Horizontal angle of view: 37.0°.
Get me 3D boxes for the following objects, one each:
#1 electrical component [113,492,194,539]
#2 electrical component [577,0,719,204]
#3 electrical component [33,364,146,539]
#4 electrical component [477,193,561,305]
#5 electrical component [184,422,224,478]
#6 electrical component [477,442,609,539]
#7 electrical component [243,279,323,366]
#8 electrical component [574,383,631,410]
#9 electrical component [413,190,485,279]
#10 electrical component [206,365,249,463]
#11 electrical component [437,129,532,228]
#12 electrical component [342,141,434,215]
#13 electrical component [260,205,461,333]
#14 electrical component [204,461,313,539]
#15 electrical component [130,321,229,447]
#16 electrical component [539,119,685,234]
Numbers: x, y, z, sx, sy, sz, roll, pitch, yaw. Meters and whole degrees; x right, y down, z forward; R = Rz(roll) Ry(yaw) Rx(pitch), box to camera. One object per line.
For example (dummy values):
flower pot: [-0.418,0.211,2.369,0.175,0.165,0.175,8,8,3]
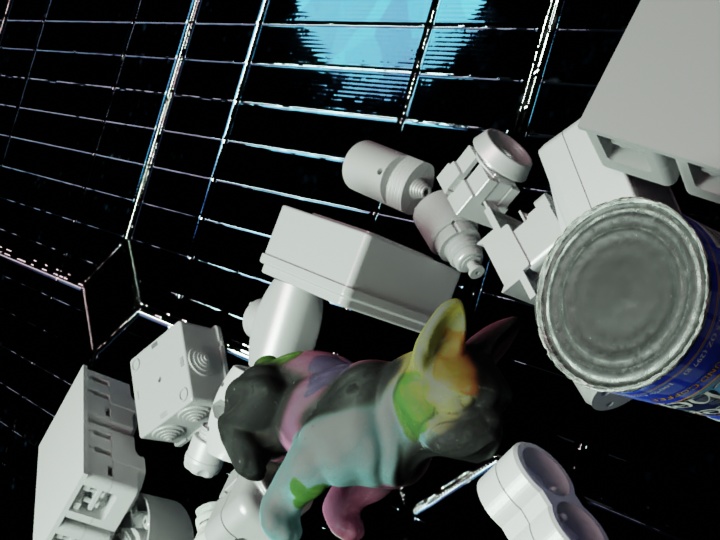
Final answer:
electrical component: [-0.197,0.252,0.972,0.099,0.064,0.099,-17,65,42]
electrical component: [0.220,-0.135,0.623,0.105,0.060,0.186,23,81,31]
electrical component: [-0.257,0.188,1.021,0.105,0.060,0.186,-59,24,15]
electrical component: [0.124,-0.015,0.739,0.064,0.042,0.081,-42,51,25]
electrical component: [-0.132,0.151,0.957,0.035,0.035,0.061,28,100,47]
electrical component: [0.115,0.184,0.676,0.073,0.052,0.138,-50,48,24]
electrical component: [-0.074,0.046,0.925,0.079,0.043,0.077,16,89,48]
electrical component: [0.152,0.055,0.684,0.045,0.045,0.055,-47,49,25]
electrical component: [0.070,-0.025,0.799,0.040,0.040,0.078,-49,48,24]
electrical component: [-0.087,0.129,0.912,0.079,0.043,0.077,19,91,41]
electrical component: [0.093,-0.069,0.785,0.055,0.048,0.066,-52,40,28]
electrical component: [0.027,-0.073,0.857,0.081,0.043,0.043,28,98,47]
electrical component: [0.000,0.000,0.814,0.109,0.109,0.056,21,90,47]
electrical component: [-0.075,0.181,0.849,0.059,0.054,0.095,-45,10,27]
electrical component: [-0.168,0.105,1.000,0.100,0.048,0.099,-37,53,33]
electrical component: [0.159,-0.057,0.700,0.061,0.062,0.096,-36,54,33]
